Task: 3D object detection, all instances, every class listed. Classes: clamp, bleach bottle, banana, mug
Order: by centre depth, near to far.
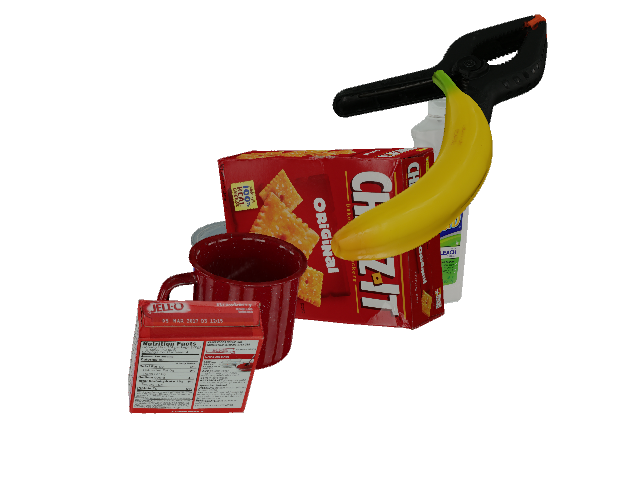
[{"bbox_3d":[0.076,-0.043,0.741,0.070,0.037,0.197,22,49,13],"label":"banana"},{"bbox_3d":[-0.071,0.050,0.843,0.117,0.081,0.093,-4,27,-22],"label":"mug"},{"bbox_3d":[0.138,-0.136,0.948,0.209,0.036,0.165,-32,45,-20],"label":"clamp"},{"bbox_3d":[0.132,-0.048,1.312,0.102,0.251,0.068,-3,17,-17],"label":"bleach bottle"}]

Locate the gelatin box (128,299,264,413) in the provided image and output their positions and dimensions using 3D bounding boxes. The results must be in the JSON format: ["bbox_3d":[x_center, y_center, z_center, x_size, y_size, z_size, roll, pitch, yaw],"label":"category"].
[{"bbox_3d":[-0.077,0.071,0.646,0.073,0.030,0.089,1,-40,-13],"label":"gelatin box"}]

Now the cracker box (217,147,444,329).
[{"bbox_3d":[0.007,-0.005,1.042,0.214,0.164,0.071,3,14,35],"label":"cracker box"}]

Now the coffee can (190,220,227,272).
[{"bbox_3d":[-0.109,0.058,1.348,0.103,0.140,0.103,-1,24,0],"label":"coffee can"}]
